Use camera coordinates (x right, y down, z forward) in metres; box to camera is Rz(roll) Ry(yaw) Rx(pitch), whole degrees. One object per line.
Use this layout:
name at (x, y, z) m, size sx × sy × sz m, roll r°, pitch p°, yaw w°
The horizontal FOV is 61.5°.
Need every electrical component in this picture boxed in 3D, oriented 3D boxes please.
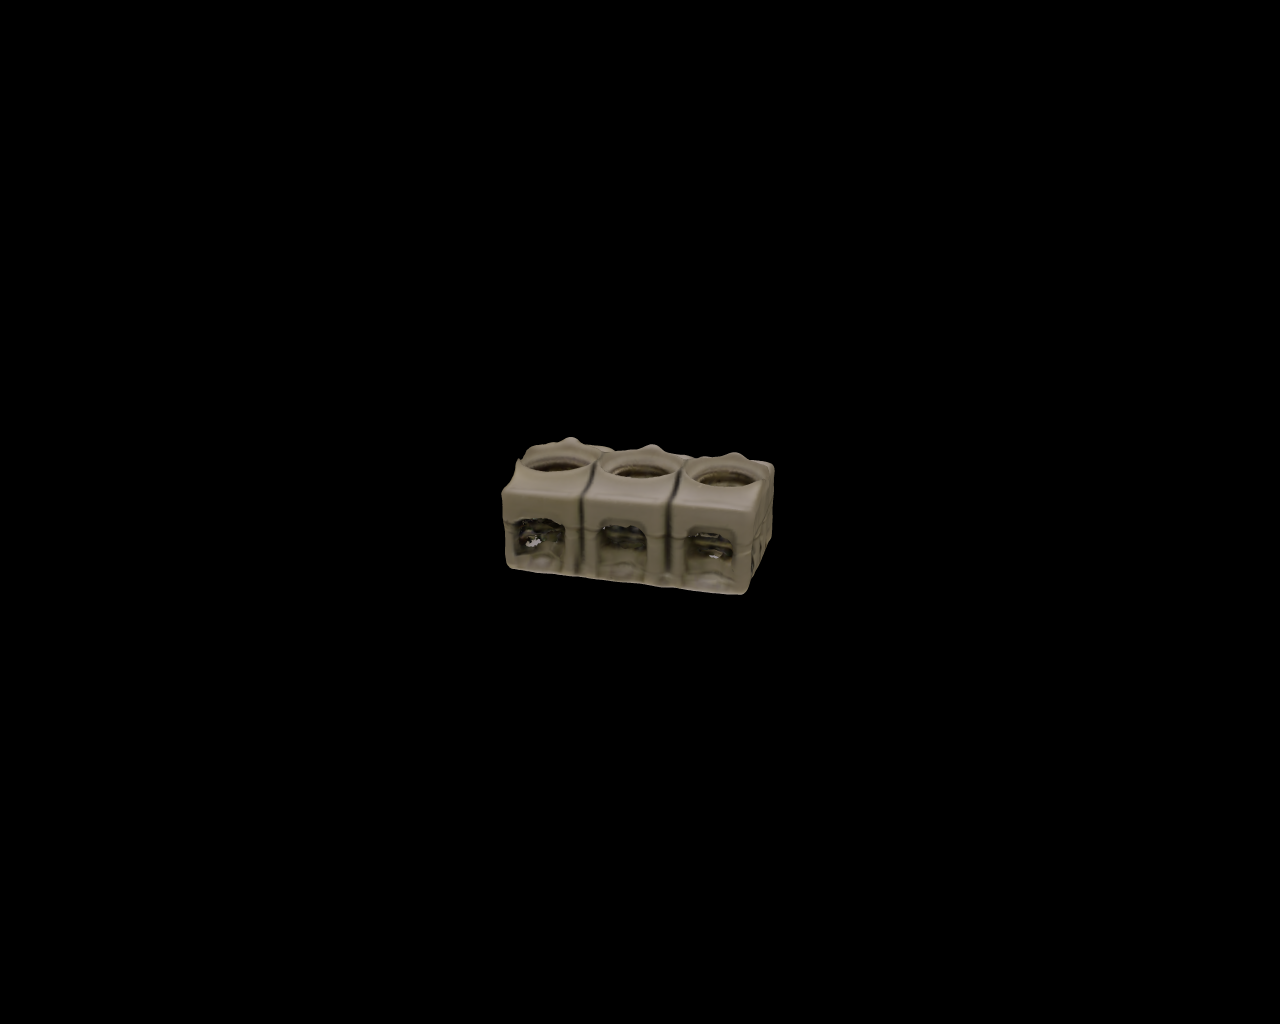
electrical component at (0.001, -0.003, 0.650) m, size 0.150 × 0.061 × 0.090 m, roll 6°, pitch 24°, yaw 14°
